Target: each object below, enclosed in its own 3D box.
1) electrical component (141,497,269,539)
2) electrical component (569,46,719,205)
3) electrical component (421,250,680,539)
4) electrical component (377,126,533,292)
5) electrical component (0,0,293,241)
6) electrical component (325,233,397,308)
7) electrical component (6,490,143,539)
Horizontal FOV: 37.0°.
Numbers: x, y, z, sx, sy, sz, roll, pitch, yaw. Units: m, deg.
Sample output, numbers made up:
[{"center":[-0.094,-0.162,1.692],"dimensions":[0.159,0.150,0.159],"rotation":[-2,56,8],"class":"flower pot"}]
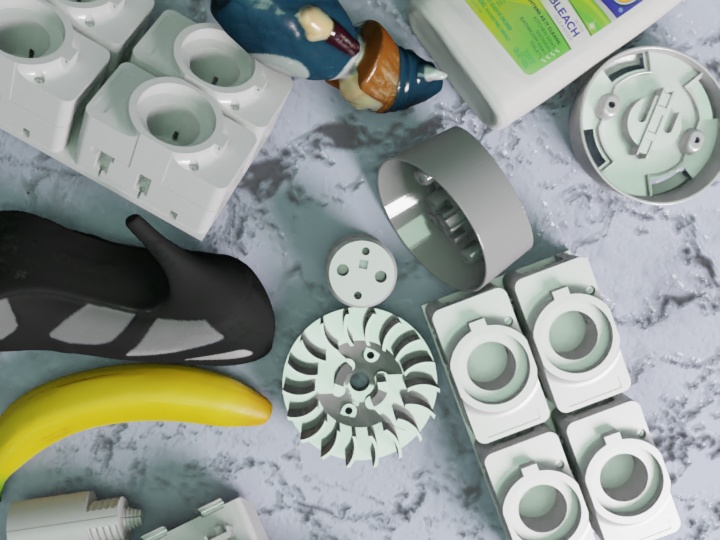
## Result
[{"center":[-0.116,0.197,0.689],"dimensions":[0.121,0.078,0.063],"rotation":[-26,73,0],"class":"electrical component"},{"center":[0.182,-0.091,0.681],"dimensions":[0.099,0.064,0.099],"rotation":[0,94,-3],"class":"electrical component"},{"center":[0.123,0.094,0.694],"dimensions":[0.105,0.060,0.186],"rotation":[-21,95,-1],"class":"electrical component"},{"center":[0.059,-0.037,0.666],"dimensions":[0.064,0.099,0.099],"rotation":[-32,95,-6],"class":"electrical component"},{"center":[-0.146,-0.115,0.640],"dimensions":[0.186,0.060,0.105],"rotation":[29,52,-4],"class":"electrical component"},{"center":[0.000,0.000,0.684],"dimensions":[0.045,0.055,0.045],"rotation":[0,94,-2],"class":"electrical component"},{"center":[-0.181,0.165,0.695],"dimensions":[0.081,0.043,0.043],"rotation":[-8,95,-2],"class":"electrical component"}]
